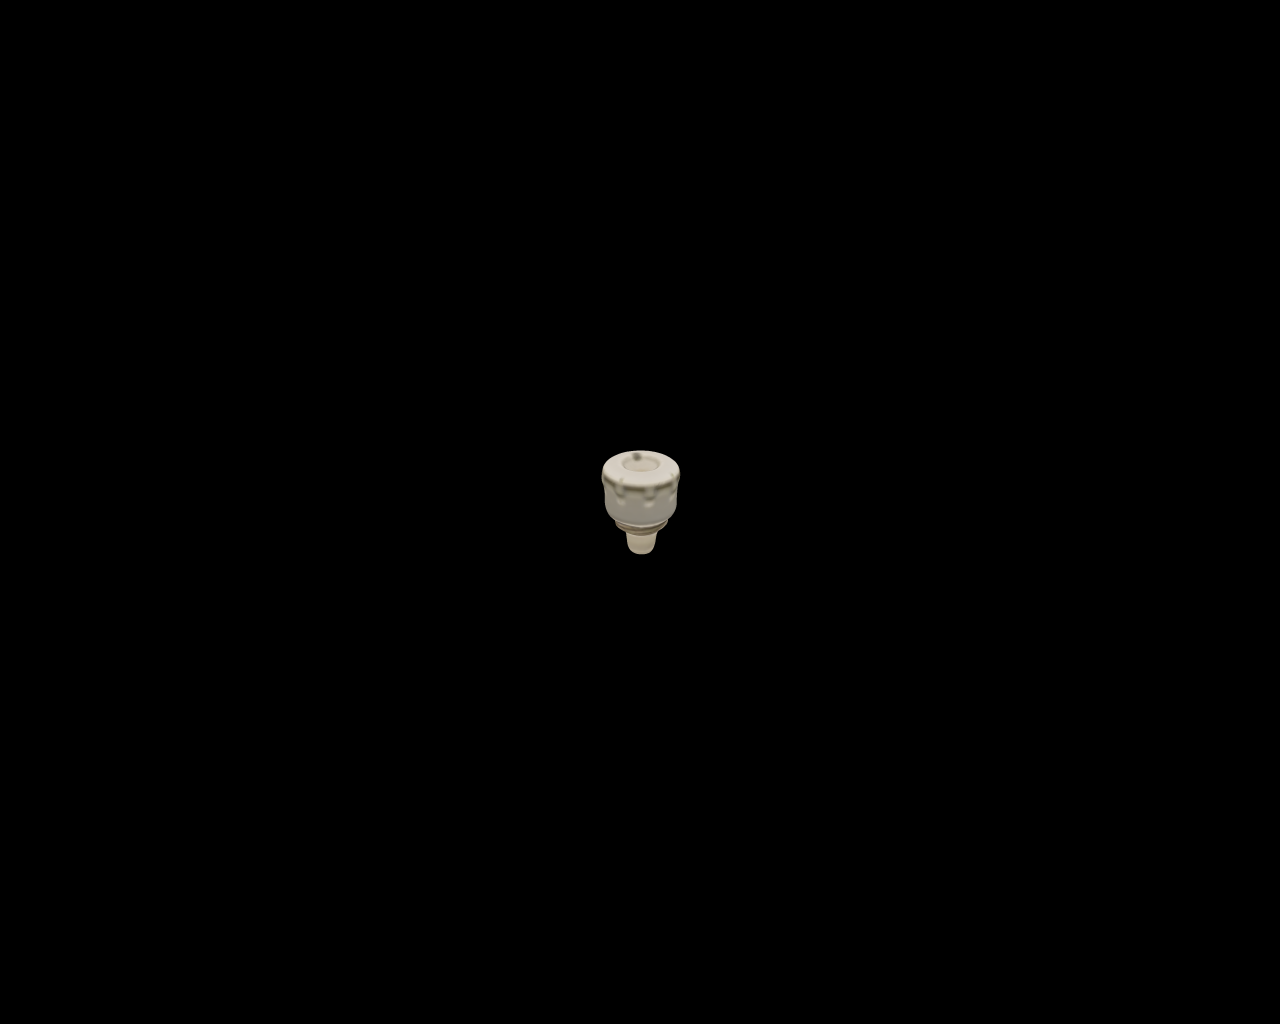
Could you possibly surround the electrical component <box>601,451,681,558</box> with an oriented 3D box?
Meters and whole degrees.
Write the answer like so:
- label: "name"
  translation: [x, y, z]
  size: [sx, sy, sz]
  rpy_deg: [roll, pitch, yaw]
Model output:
- label: "electrical component"
  translation: [0.001, -0.003, 0.650]
  size: [0.048, 0.062, 0.048]
  rpy_deg: [0, 28, 0]
